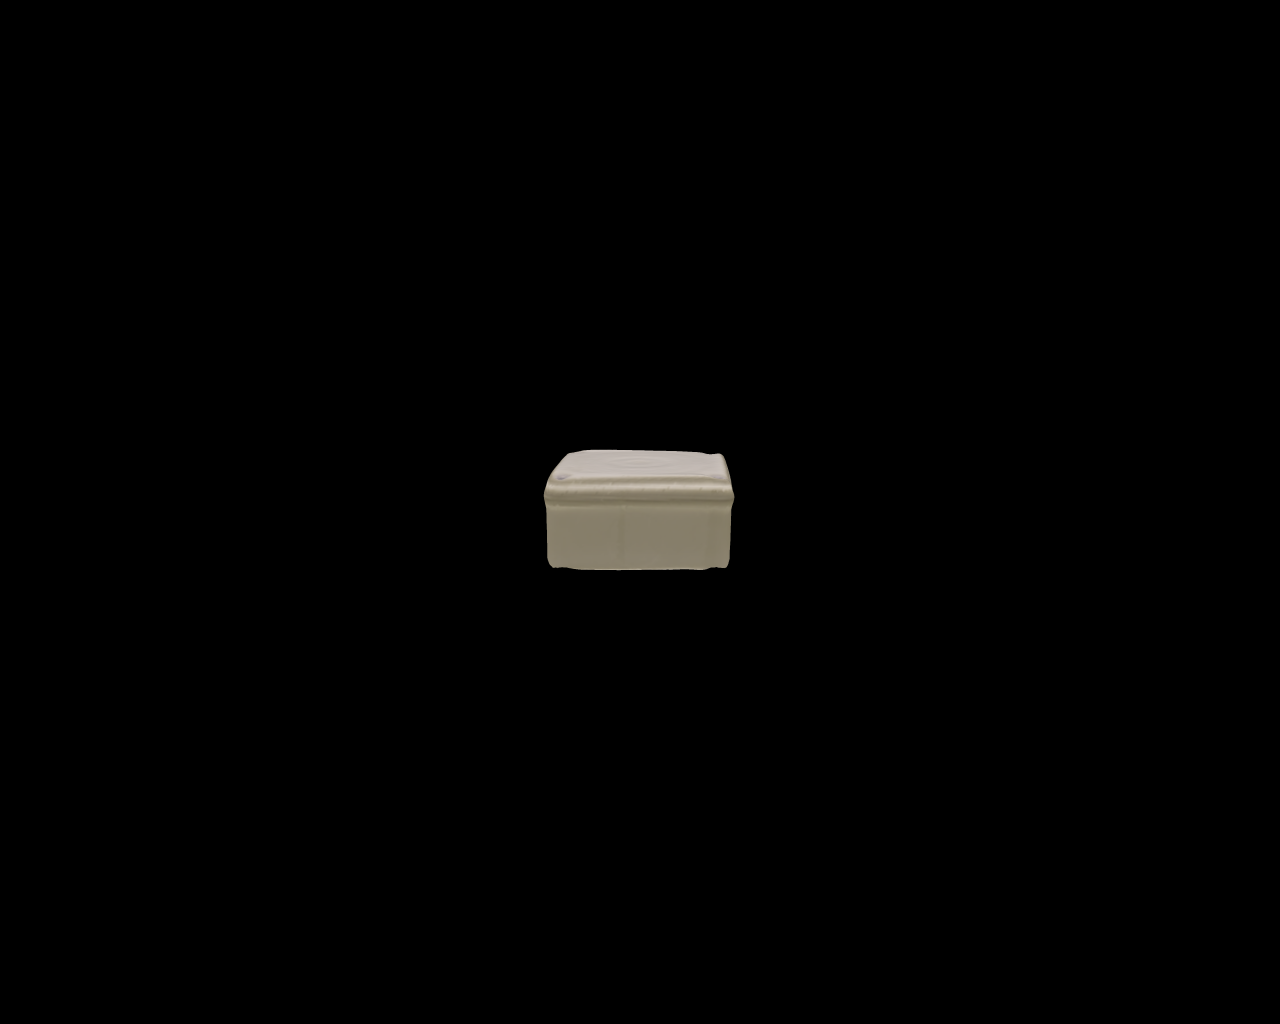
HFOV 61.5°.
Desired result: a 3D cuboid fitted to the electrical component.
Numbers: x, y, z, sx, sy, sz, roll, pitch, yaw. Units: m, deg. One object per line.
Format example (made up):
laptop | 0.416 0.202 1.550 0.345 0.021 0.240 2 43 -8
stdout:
electrical component | 0.001 -0.003 0.650 0.109 0.056 0.109 0 12 2
